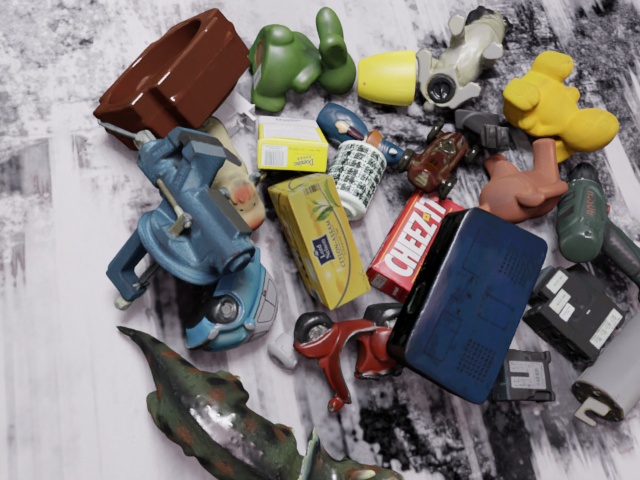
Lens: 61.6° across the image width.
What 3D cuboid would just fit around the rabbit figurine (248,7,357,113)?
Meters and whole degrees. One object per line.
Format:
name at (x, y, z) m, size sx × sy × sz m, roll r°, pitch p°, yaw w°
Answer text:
rabbit figurine at (-0.015, -0.289, 0.855) m, size 0.170 × 0.159 × 0.121 m, roll 3°, pitch 59°, yaw -24°

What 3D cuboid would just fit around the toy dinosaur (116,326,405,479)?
toy dinosaur at (-0.103, 0.220, 0.622) m, size 0.405 × 0.192 × 0.131 m, roll 33°, pitch 67°, yaw 2°

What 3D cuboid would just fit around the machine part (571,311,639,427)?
machine part at (0.454, 0.181, 0.787) m, size 0.243 × 0.079 × 0.079 m, roll -38°, pitch 80°, yaw -18°

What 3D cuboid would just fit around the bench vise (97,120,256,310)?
bench vise at (-0.196, -0.014, 0.660) m, size 0.224 × 0.129 × 0.240 m, roll 46°, pitch 110°, yaw 5°

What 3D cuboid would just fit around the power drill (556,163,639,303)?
power drill at (0.465, -0.012, 0.840) m, size 0.207 × 0.086 × 0.232 m, roll 46°, pitch 45°, yaw 0°

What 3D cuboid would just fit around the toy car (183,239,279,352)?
toy car at (-0.110, 0.085, 0.726) m, size 0.103 × 0.109 × 0.162 m, roll 32°, pitch 54°, yaw -23°

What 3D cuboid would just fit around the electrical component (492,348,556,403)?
electrical component at (0.269, 0.193, 0.769) m, size 0.119 × 0.047 × 0.075 m, roll 8°, pitch 69°, yaw -8°

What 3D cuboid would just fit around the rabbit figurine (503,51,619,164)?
rabbit figurine at (0.387, -0.190, 0.868) m, size 0.173 × 0.162 × 0.122 m, roll 36°, pitch 66°, yaw 28°

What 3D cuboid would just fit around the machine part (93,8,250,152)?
machine part at (-0.208, -0.221, 0.763) m, size 0.087 × 0.202 × 0.201 m, roll 48°, pitch 64°, yaw -34°

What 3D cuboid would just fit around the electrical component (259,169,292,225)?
electrical component at (-0.056, -0.069, 0.794) m, size 0.045 × 0.078 × 0.102 m, roll -25°, pitch 86°, yaw -7°

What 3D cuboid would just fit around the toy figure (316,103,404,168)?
toy figure at (0.067, -0.161, 0.856) m, size 0.154 × 0.057 × 0.064 m, roll 36°, pitch 45°, yaw 9°

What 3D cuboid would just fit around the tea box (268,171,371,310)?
tea box at (-0.002, -0.002, 0.730) m, size 0.068 × 0.098 × 0.169 m, roll -24°, pitch 110°, yaw -16°

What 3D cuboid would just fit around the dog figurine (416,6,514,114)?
dog figurine at (0.252, -0.311, 0.934) m, size 0.121 × 0.172 × 0.190 m, roll 48°, pitch 35°, yaw -1°

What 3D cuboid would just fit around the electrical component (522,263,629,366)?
electrical component at (0.378, 0.103, 0.813) m, size 0.115 × 0.058 × 0.134 m, roll -40°, pitch 81°, yaw -22°

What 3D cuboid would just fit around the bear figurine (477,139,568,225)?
bear figurine at (0.287, -0.085, 0.800) m, size 0.196 × 0.120 × 0.132 m, roll -1°, pitch 77°, yaw -52°

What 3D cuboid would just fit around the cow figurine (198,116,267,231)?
cow figurine at (-0.136, -0.096, 0.765) m, size 0.085 × 0.127 × 0.195 m, roll -27°, pitch 74°, yaw -14°

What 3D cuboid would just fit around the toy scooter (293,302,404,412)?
toy scooter at (0.053, 0.158, 0.730) m, size 0.184 × 0.075 × 0.135 m, roll -5°, pitch 91°, yaw -21°

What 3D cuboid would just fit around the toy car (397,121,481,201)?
toy car at (0.191, -0.132, 0.837) m, size 0.089 × 0.053 × 0.202 m, roll 34°, pitch 42°, yaw 12°

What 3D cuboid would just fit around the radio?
radio at (0.188, 0.079, 0.695) m, size 0.131 × 0.073 × 0.229 m, roll 28°, pitch 79°, yaw -9°

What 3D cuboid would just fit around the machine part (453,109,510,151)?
machine part at (0.266, -0.186, 0.877) m, size 0.084 × 0.039 × 0.139 m, roll 9°, pitch 27°, yaw -10°
